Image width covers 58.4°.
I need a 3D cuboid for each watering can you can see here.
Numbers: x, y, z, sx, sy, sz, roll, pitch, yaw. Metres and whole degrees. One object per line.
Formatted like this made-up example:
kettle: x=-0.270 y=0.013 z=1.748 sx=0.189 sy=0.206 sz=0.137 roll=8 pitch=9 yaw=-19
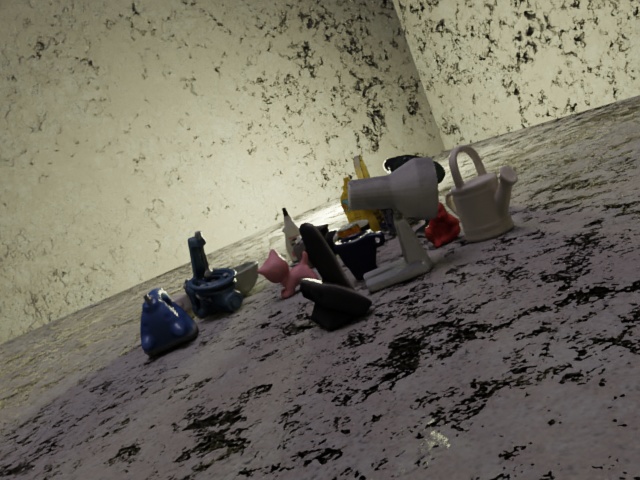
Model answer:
watering can: x=0.324 y=-0.104 z=1.167 sx=0.172 sy=0.194 sz=0.101 roll=-16 pitch=9 yaw=34

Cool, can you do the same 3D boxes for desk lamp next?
desk lamp: x=0.149 y=-0.036 z=1.105 sx=0.203 sy=0.213 sz=0.118 roll=-21 pitch=8 yaw=2

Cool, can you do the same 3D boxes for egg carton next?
egg carton: x=-0.401 y=0.199 z=1.541 sx=0.107 sy=0.069 sz=0.151 roll=-16 pitch=10 yaw=36

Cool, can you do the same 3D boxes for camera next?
camera: x=0.015 y=0.006 z=1.614 sx=0.136 sy=0.101 sz=0.143 roll=-15 pitch=10 yaw=40

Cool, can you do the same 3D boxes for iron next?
iron: x=-0.367 y=0.173 z=1.351 sx=0.118 sy=0.141 sz=0.258 roll=-23 pitch=8 yaw=-6

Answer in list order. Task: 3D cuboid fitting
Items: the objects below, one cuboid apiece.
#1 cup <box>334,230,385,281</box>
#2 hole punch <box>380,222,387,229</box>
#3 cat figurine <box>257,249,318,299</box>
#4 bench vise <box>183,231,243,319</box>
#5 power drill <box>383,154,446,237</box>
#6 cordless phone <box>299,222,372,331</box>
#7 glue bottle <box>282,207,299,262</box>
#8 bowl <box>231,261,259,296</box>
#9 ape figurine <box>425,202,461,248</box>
cup: x=0.097 y=0.033 z=1.214 sx=0.117 sy=0.095 sz=0.092 roll=-16 pitch=9 yaw=34
hole punch: x=0.220 y=-0.091 z=1.758 sx=0.101 sy=0.091 sz=0.108 roll=-22 pitch=8 yaw=-4
cat figurine: x=-0.079 y=0.071 z=1.352 sx=0.128 sy=0.118 sz=0.067 roll=-22 pitch=8 yaw=-4
bench vise: x=-0.306 y=0.091 z=1.455 sx=0.206 sy=0.220 sz=0.122 roll=-17 pitch=9 yaw=31
power drill: x=0.244 y=-0.115 z=1.412 sx=0.076 sy=0.208 sz=0.229 roll=-24 pitch=8 yaw=-18
cordless phone: x=0.005 y=0.052 z=0.999 sx=0.094 sy=0.185 sz=0.147 roll=-25 pitch=8 yaw=-20
glue bottle: x=-0.085 y=-0.022 z=1.809 sx=0.078 sy=0.173 sz=0.037 roll=-22 pitch=8 yaw=0
bowl: x=-0.238 y=0.123 z=1.598 sx=0.167 sy=0.075 sz=0.167 roll=-21 pitch=8 yaw=3
ape figurine: x=0.266 y=-0.039 z=1.260 sx=0.077 sy=0.092 sz=0.076 roll=-17 pitch=9 yaw=30
